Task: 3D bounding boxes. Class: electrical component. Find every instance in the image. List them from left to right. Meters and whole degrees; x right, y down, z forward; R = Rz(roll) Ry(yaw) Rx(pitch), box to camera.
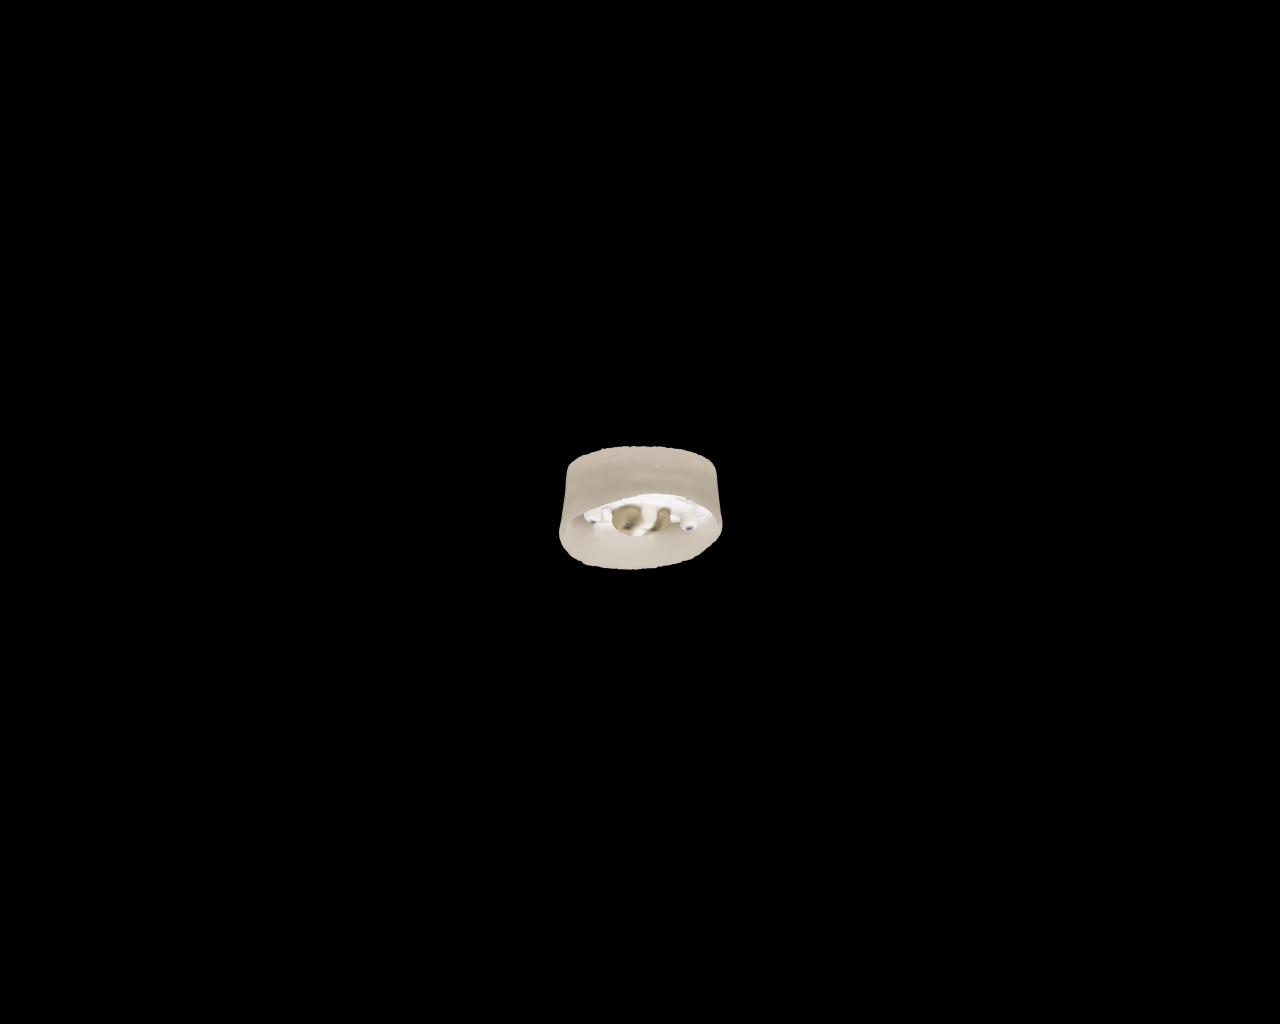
[{"bbox_3d":[0.001,-0.003,0.650,0.099,0.064,0.099,0,-15,0],"label":"electrical component"}]
